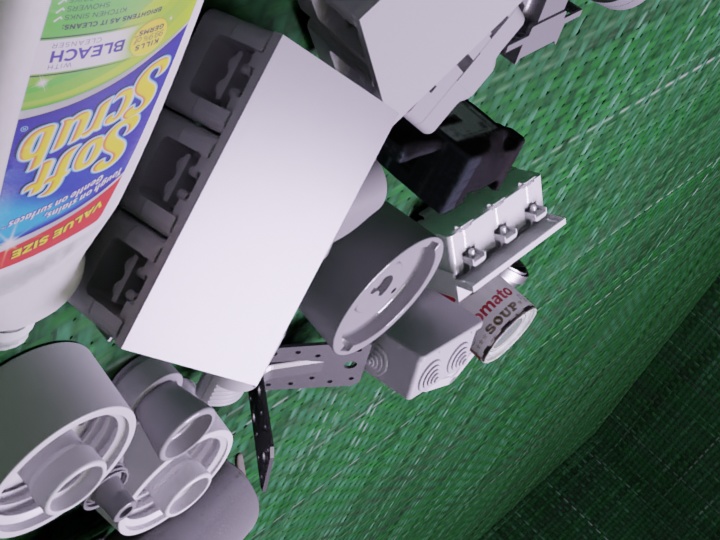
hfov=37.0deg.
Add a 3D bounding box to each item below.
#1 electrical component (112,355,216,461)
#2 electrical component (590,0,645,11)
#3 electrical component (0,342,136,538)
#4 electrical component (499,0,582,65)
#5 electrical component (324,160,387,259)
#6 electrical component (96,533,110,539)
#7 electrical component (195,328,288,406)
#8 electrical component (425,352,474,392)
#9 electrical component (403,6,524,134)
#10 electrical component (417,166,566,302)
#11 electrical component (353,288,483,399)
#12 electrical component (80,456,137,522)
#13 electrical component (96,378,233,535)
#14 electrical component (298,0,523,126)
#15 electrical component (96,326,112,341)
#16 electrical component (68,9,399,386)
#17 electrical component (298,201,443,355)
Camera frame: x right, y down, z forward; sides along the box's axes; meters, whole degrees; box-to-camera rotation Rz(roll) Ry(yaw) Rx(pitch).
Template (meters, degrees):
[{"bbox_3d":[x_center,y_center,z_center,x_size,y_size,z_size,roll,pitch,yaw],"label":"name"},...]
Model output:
[{"bbox_3d":[-0.125,0.085,0.674,0.045,0.055,0.045,-40,160,-18],"label":"electrical component"},{"bbox_3d":[0.189,-0.237,0.703,0.138,0.052,0.074,-55,159,22],"label":"electrical component"},{"bbox_3d":[-0.174,0.099,0.592,0.108,0.060,0.108,-40,160,-18],"label":"electrical component"},{"bbox_3d":[0.104,-0.171,0.673,0.081,0.042,0.063,-32,152,-37],"label":"electrical component"},{"bbox_3d":[-0.030,-0.031,0.662,0.077,0.043,0.079,-28,153,-43],"label":"electrical component"},{"bbox_3d":[-0.192,0.261,0.815,0.062,0.096,0.061,-19,147,-52],"label":"electrical component"},{"bbox_3d":[-0.084,0.060,0.727,0.043,0.043,0.081,-22,148,-51],"label":"electrical component"},{"bbox_3d":[0.087,0.057,1.055,0.113,0.057,0.078,-54,159,19],"label":"electrical component"},{"bbox_3d":[0.046,-0.129,0.617,0.089,0.050,0.056,-50,160,8],"label":"electrical component"},{"bbox_3d":[0.100,-0.034,0.884,0.121,0.079,0.063,-34,128,-33],"label":"electrical component"},{"bbox_3d":[0.038,0.054,0.888,0.100,0.100,0.048,-25,139,-46],"label":"electrical component"},{"bbox_3d":[-0.164,0.127,0.665,0.043,0.062,0.043,-40,160,-18],"label":"electrical component"},{"bbox_3d":[-0.136,0.134,0.737,0.108,0.060,0.108,-40,159,-18],"label":"electrical component"},{"bbox_3d":[0.053,-0.174,0.530,0.186,0.060,0.105,-44,160,-7],"label":"electrical component"},{"bbox_3d":[-0.111,0.010,0.573,0.066,0.048,0.055,-50,153,10],"label":"electrical component"},{"bbox_3d":[-0.062,-0.033,0.505,0.089,0.062,0.150,24,94,-50],"label":"electrical component"},{"bbox_3d":[0.000,0.000,0.759,0.108,0.060,0.108,-41,160,-18],"label":"electrical component"}]
